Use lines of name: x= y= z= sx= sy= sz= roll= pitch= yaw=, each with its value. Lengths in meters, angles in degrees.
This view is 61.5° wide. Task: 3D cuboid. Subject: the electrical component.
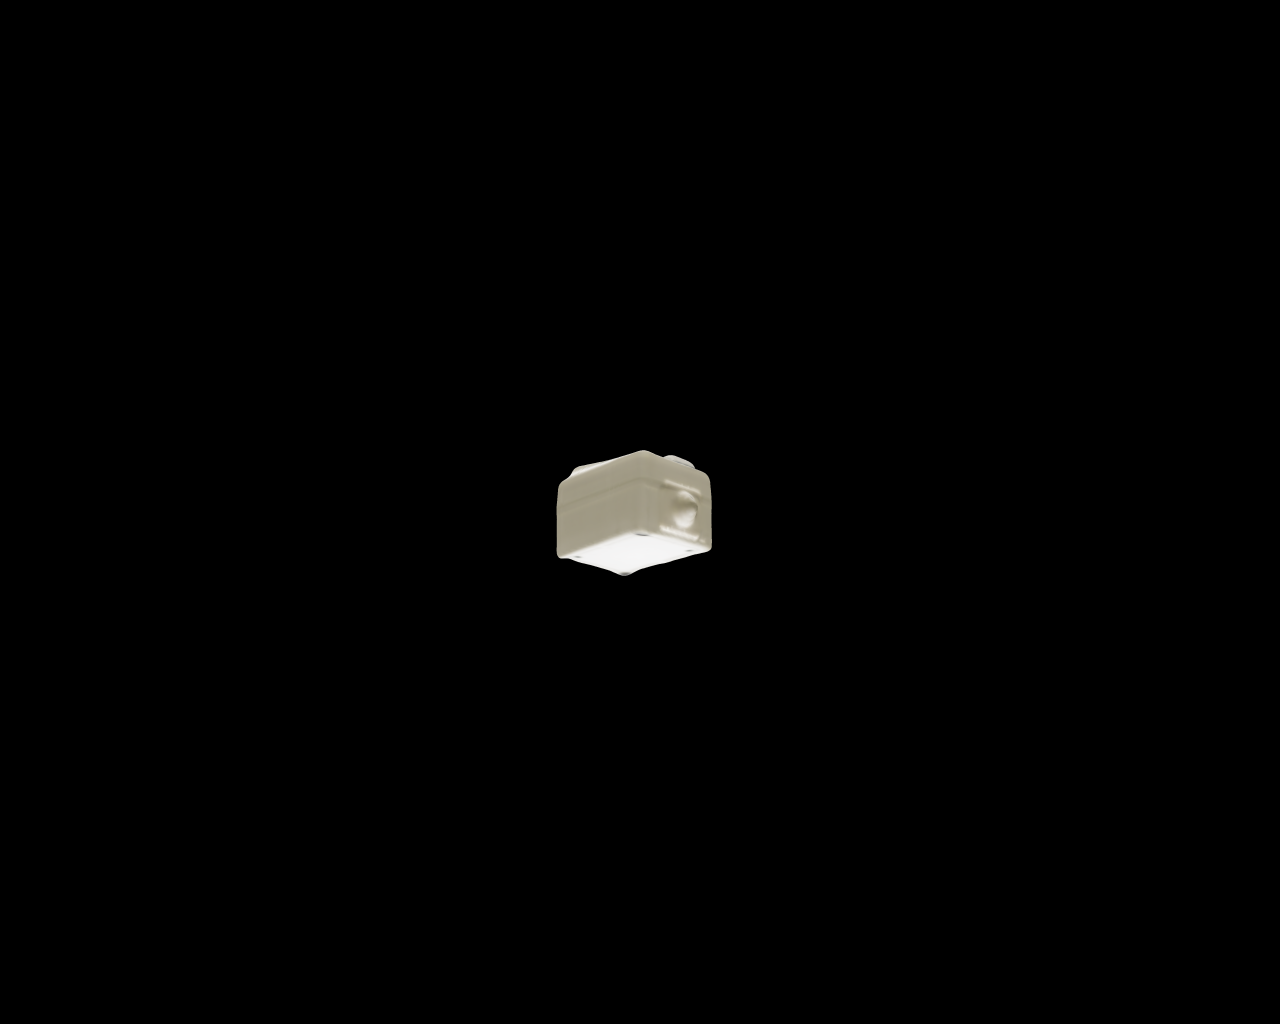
electrical component: x=0.001 y=-0.003 z=0.650 sx=0.062 sy=0.061 sz=0.096 roll=17 pitch=-26 yaw=-41
